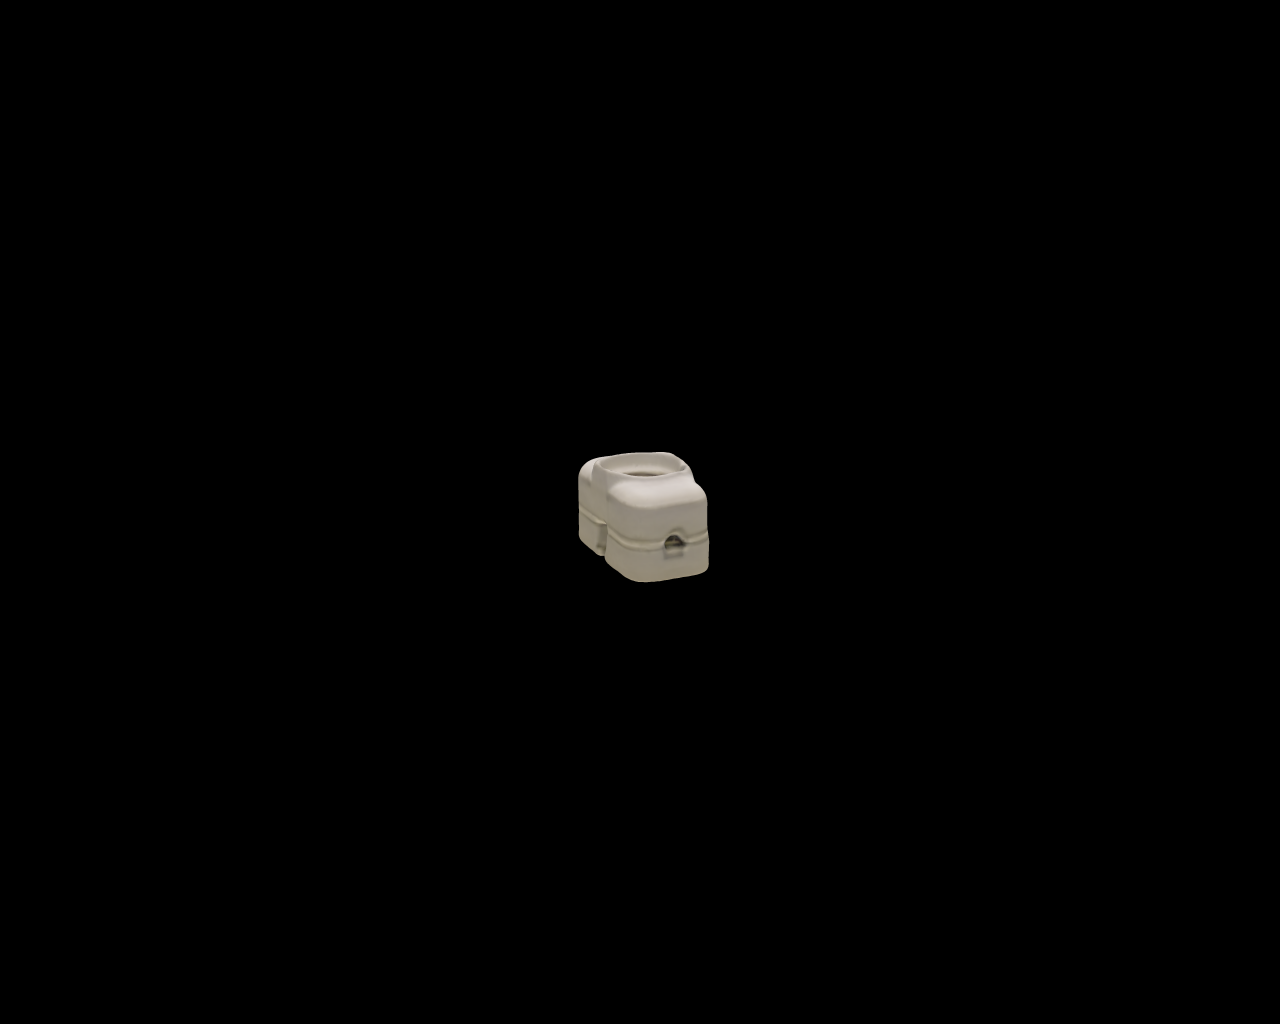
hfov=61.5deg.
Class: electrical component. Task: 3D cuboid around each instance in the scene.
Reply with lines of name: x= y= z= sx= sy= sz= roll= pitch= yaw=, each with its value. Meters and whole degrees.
electrical component: x=0.001 y=-0.003 z=0.650 sx=0.054 sy=0.059 sz=0.095 roll=-8 pitch=20 yaw=-22
